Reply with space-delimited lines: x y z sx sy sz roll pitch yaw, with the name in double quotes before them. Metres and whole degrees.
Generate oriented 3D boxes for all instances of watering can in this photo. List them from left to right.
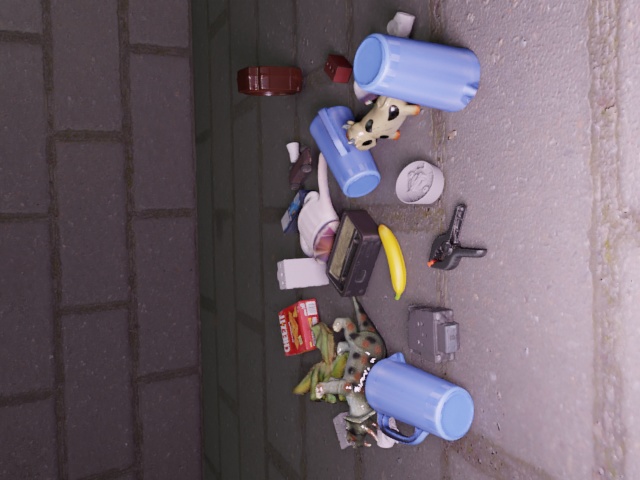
"watering can" 0.005 -0.079 1.575 0.229 0.104 0.340 55 139 46

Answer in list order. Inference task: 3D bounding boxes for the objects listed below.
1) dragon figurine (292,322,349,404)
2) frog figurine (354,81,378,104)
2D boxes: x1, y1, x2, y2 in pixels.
"dragon figurine" 0.012 0.375 1.587 0.407 0.122 0.245 -15 72 53
"frog figurine" 0.134 -0.423 1.279 0.137 0.123 0.160 142 112 -82
